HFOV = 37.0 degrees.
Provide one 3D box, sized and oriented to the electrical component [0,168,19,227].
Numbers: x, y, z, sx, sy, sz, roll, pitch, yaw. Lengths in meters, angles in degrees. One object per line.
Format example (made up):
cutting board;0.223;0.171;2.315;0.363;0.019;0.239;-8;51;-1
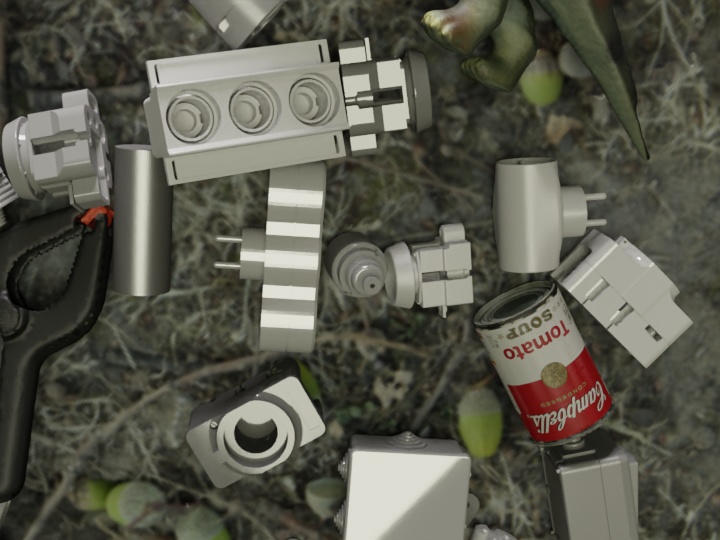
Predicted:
electrical component;-0.267;-0.064;0.732;0.043;0.043;0.081;-30;103;2

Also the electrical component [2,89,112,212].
electrical component;-0.204;-0.078;0.725;0.057;0.058;0.078;-10;79;1

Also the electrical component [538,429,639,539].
electrical component;0.174;0.163;0.806;0.061;0.061;0.096;-11;102;-2

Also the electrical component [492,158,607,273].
electrical component;0.138;-0.041;0.769;0.079;0.044;0.077;-4;102;-4

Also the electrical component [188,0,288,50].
electrical component;-0.081;-0.181;0.718;0.047;0.055;0.055;44;95;-8

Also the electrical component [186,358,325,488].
electrical component;-0.075;0.111;0.778;0.089;0.055;0.050;-29;102;1

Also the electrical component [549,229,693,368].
electrical component;0.193;0.017;0.783;0.089;0.050;0.055;43;96;-11

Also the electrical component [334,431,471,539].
electrical component;0.032;0.170;0.800;0.100;0.048;0.099;4;98;-4

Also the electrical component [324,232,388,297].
electrical component;0.000;0.000;0.752;0.040;0.078;0.040;-4;107;-12

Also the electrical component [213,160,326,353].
electrical component;-0.065;-0.011;0.755;0.074;0.052;0.138;3;101;-5

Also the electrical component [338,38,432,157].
electrical component;0.018;-0.120;0.737;0.057;0.058;0.078;-7;102;0

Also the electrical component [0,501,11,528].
electrical component;-0.279;0.161;0.767;0.057;0.058;0.078;20;60;-10

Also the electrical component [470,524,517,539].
electrical component;0.097;0.223;0.824;0.040;0.040;0.046;18;94;-8

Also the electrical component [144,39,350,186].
electrical component;-0.077;-0.104;0.713;0.121;0.063;0.078;-12;96;-21

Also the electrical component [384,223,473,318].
electrical component;0.048;0.002;0.771;0.055;0.048;0.066;-7;102;-11
